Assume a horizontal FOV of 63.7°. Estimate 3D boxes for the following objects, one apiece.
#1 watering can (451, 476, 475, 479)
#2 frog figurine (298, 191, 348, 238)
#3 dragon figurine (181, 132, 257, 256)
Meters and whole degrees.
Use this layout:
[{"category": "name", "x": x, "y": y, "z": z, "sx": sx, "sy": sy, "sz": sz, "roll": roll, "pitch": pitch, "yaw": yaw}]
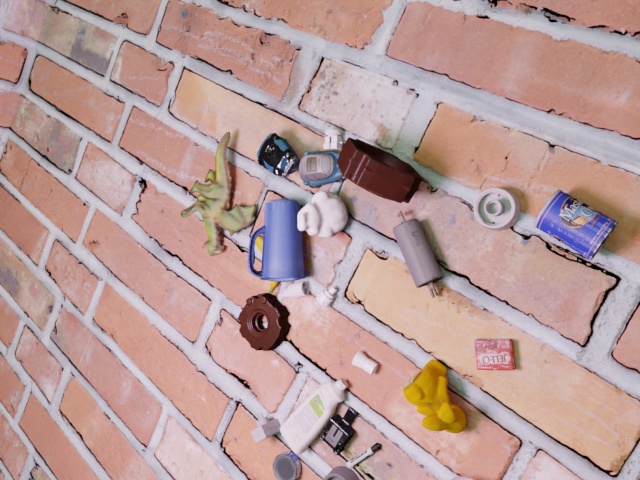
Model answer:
[{"category": "watering can", "x": 0.388, "y": 0.738, "z": 1.200, "sx": 0.221, "sy": 0.104, "sz": 0.352, "roll": -42, "pitch": 67, "yaw": 23}, {"category": "frog figurine", "x": 0.004, "y": -0.074, "z": 1.471, "sx": 0.122, "sy": 0.159, "sz": 0.138, "roll": -2, "pitch": 86, "yaw": 30}, {"category": "dragon figurine", "x": -0.311, "y": -0.130, "z": 1.722, "sx": 0.244, "sy": 0.123, "sz": 0.406, "roll": 31, "pitch": 104, "yaw": 12}]
